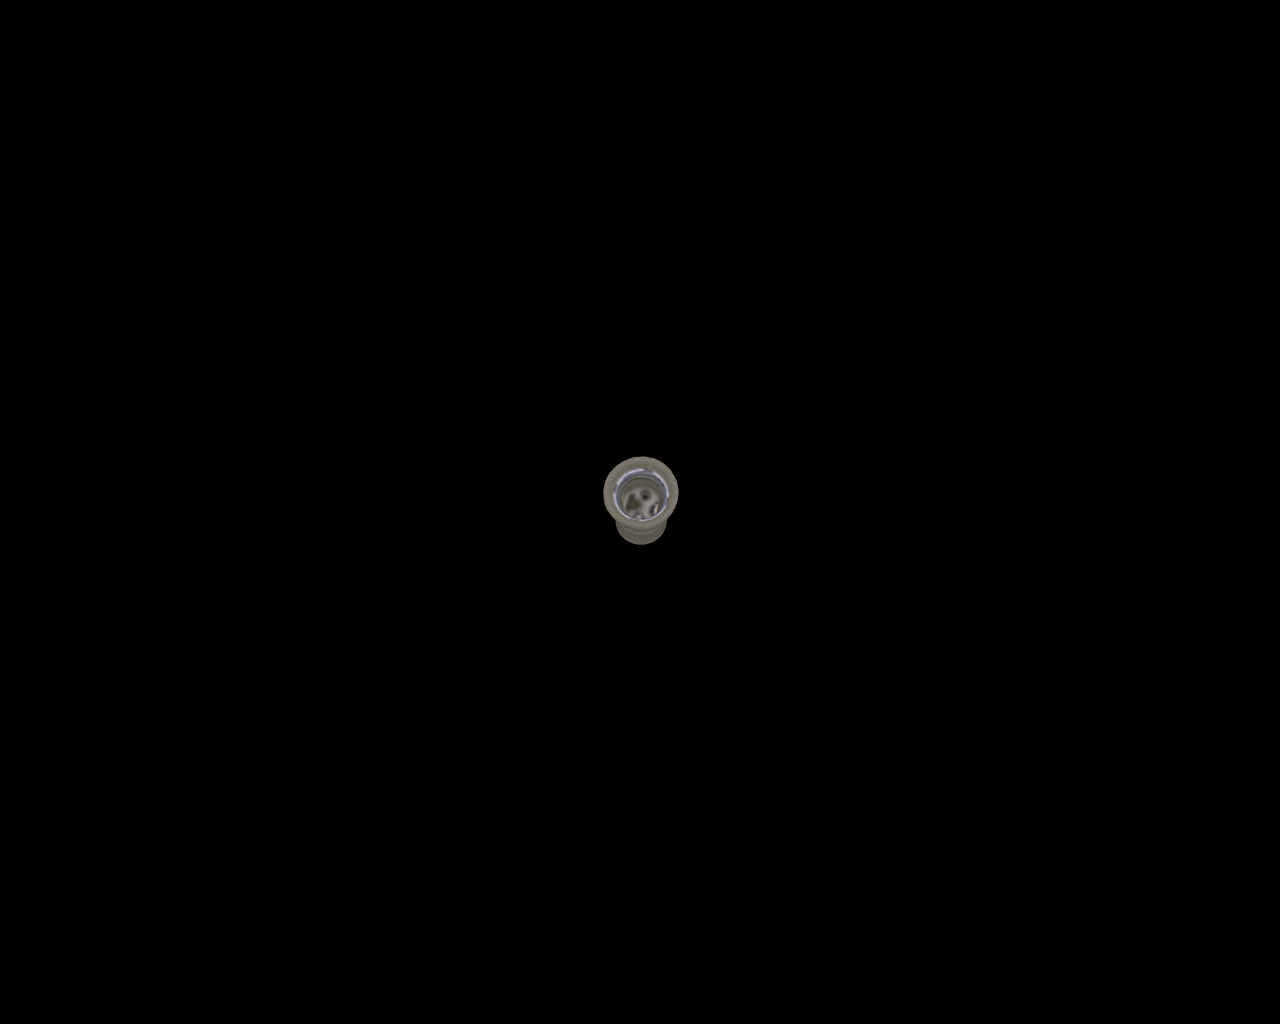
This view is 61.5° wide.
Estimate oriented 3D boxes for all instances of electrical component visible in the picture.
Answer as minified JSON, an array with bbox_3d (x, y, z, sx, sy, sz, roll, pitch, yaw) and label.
[{"bbox_3d":[0.001,-0.003,0.650,0.044,0.044,0.065,0,-17,0],"label":"electrical component"}]
